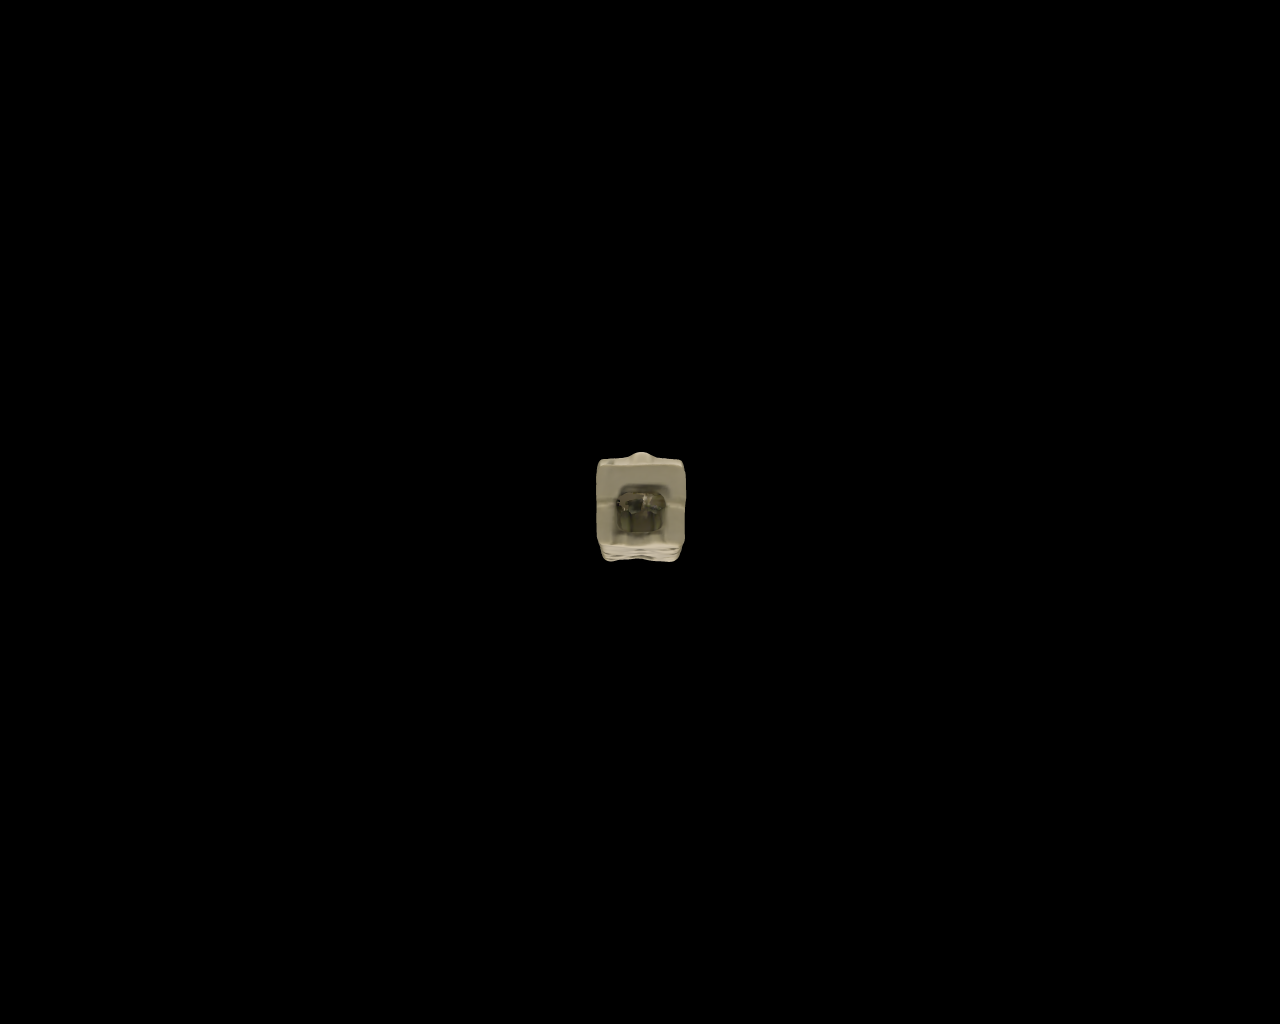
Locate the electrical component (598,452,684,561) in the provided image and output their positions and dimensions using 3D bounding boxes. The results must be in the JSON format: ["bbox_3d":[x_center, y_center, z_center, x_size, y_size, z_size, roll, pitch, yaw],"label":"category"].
[{"bbox_3d":[0.001,-0.003,0.650,0.050,0.055,0.089,0,-9,0],"label":"electrical component"}]
